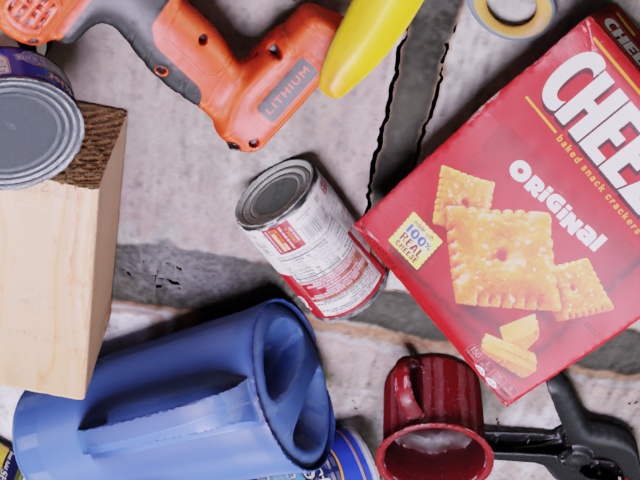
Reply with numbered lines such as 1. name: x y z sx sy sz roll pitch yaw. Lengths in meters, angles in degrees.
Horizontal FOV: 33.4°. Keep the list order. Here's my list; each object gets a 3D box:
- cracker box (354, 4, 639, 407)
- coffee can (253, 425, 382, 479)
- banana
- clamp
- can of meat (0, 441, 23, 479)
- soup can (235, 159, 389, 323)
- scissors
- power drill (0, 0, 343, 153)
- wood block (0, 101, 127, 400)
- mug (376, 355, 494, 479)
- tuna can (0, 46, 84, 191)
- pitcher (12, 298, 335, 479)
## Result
1. cracker box: 0.150 -0.015 0.681 0.164 0.072 0.214 51 124 5
2. coffee can: -0.025 0.225 0.898 0.140 0.103 0.103 -14 133 -16
3. banana: 0.047 -0.169 0.585 0.037 0.069 0.198 40 130 27
4. clamp: 0.216 0.167 0.904 0.171 0.039 0.120 20 136 -19
5. can of meat: -0.316 0.214 0.943 0.058 0.102 0.083 -35 119 30
6. soup can: -0.005 0.001 0.755 0.069 0.068 0.102 -23 125 22
7. scissors: 0.066 -0.169 0.635 0.201 0.016 0.096 6 131 -1
8. power drill: -0.071 -0.153 0.620 0.187 0.057 0.185 35 108 -27
9. wood block: -0.196 0.007 0.759 0.090 0.090 0.206 11 131 -4
10. mug: 0.087 0.140 0.861 0.093 0.081 0.117 -20 127 20
11. tuna can: -0.184 -0.071 0.625 0.086 0.034 0.086 -15 141 -13
12. pitcher: -0.123 0.138 0.837 0.243 0.145 0.149 -17 132 22
